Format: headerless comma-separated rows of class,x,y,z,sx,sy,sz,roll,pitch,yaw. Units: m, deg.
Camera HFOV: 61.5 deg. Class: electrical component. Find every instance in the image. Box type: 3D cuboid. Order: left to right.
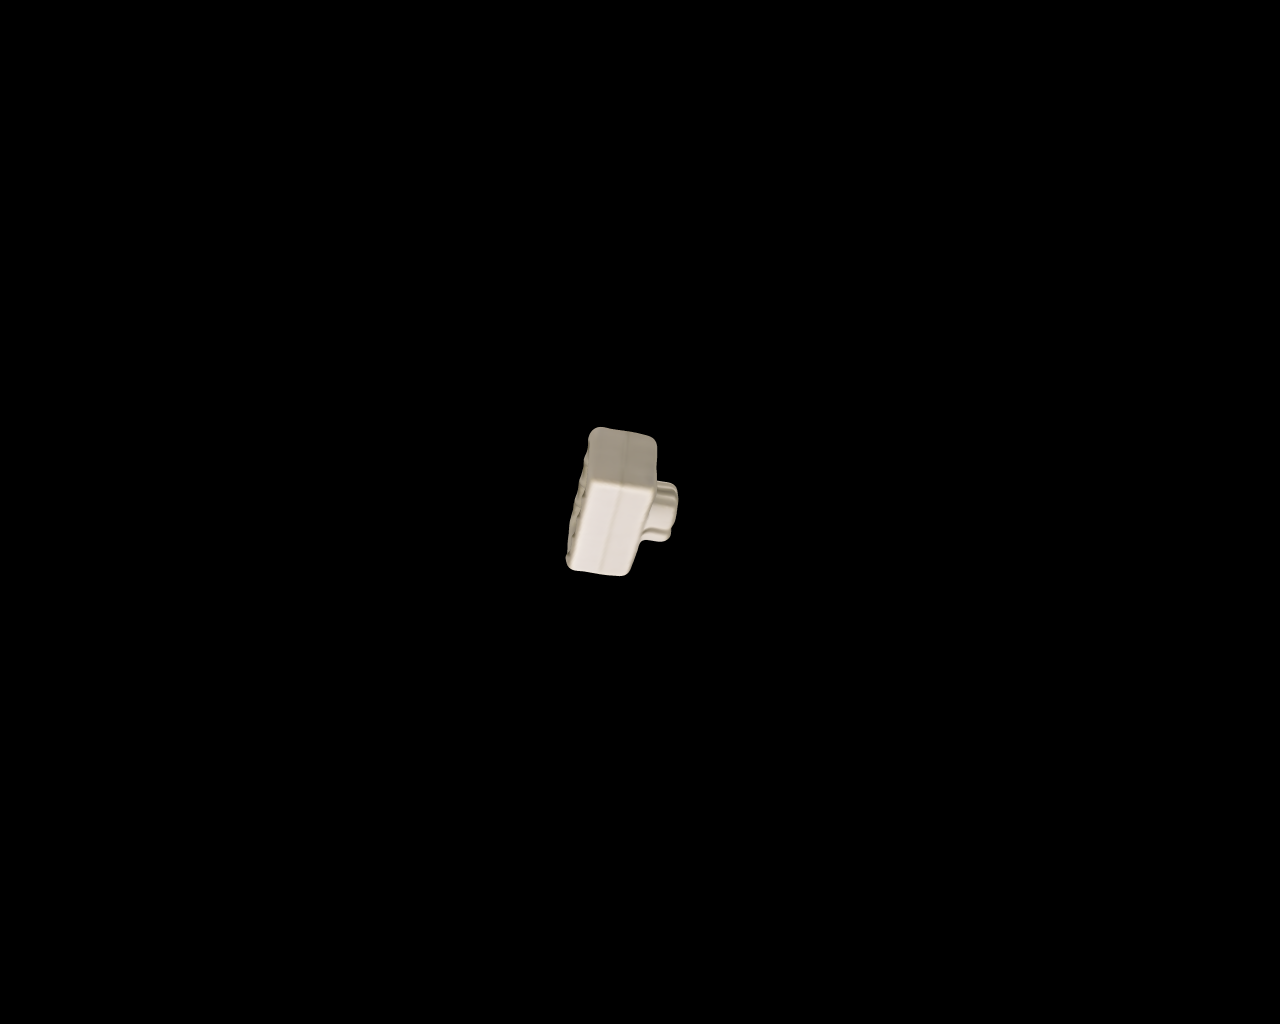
electrical component,0.001,-0.003,0.650,0.076,0.047,0.083,8,-43,-8
